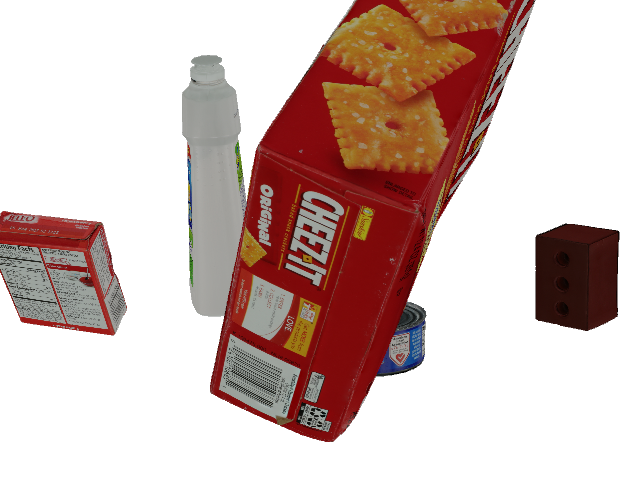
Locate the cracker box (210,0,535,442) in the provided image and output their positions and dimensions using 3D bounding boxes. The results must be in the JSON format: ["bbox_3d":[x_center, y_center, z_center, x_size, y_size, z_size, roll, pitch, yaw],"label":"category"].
[{"bbox_3d":[0.032,-0.037,0.492,0.072,0.164,0.213,24,48,8],"label":"cracker box"}]

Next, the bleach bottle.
[{"bbox_3d":[-0.101,-0.056,1.027,0.068,0.251,0.102,-4,28,-5],"label":"bleach bottle"}]

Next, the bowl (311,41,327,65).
[{"bbox_3d":[0.051,-0.135,0.825,0.162,0.055,0.162,-15,21,6],"label":"bowl"}]

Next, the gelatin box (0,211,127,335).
[{"bbox_3d":[-0.178,0.022,0.730,0.073,0.089,0.030,6,45,13],"label":"gelatin box"}]

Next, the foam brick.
[{"bbox_3d":[0.216,0.030,0.899,0.053,0.078,0.051,11,21,42],"label":"foam brick"}]

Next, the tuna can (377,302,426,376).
[{"bbox_3d":[0.029,0.065,0.729,0.086,0.034,0.086,-1,11,0],"label":"tuna can"}]
